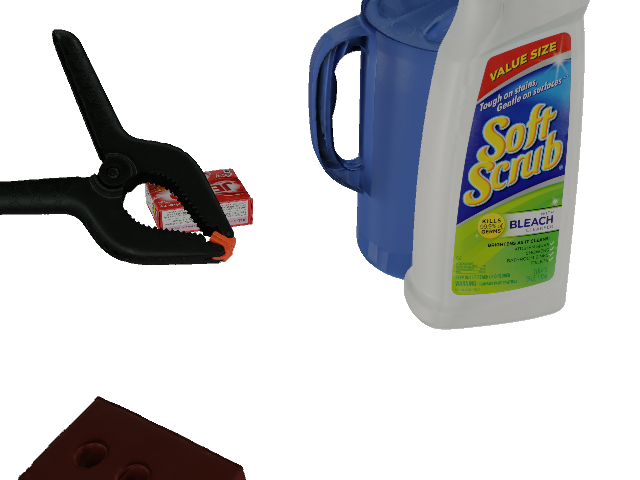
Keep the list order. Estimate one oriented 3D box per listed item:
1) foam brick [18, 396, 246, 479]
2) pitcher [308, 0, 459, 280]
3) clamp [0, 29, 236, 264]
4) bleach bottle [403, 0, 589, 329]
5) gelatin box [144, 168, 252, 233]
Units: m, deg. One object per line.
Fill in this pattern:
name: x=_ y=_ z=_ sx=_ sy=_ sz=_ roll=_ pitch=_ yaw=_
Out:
foam brick: x=-0.073 y=0.111 z=0.434 sx=0.078 sy=0.051 sz=0.052 roll=20 pitch=45 yaw=25
pitcher: x=0.081 y=-0.086 z=0.887 sx=0.149 sy=0.243 sz=0.144 roll=21 pitch=41 yaw=20
clamp: x=-0.151 y=-0.054 z=0.778 sx=0.210 sy=0.164 sz=0.036 roll=24 pitch=-19 yaw=-2
bleach bottle: x=0.100 y=-0.073 z=0.618 sx=0.102 sy=0.251 sz=0.068 roll=-7 pitch=27 yaw=-8
gelatin box: x=-0.114 y=-0.037 z=0.997 sx=0.089 sy=0.030 sz=0.073 roll=-9 pitch=28 yaw=-16
